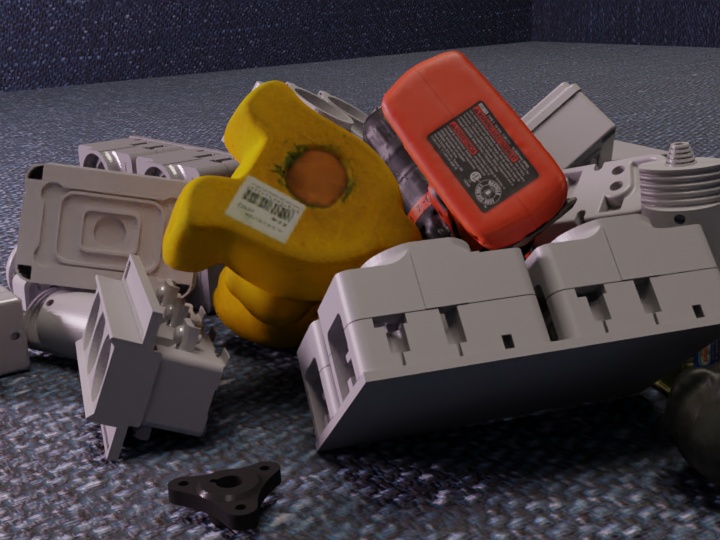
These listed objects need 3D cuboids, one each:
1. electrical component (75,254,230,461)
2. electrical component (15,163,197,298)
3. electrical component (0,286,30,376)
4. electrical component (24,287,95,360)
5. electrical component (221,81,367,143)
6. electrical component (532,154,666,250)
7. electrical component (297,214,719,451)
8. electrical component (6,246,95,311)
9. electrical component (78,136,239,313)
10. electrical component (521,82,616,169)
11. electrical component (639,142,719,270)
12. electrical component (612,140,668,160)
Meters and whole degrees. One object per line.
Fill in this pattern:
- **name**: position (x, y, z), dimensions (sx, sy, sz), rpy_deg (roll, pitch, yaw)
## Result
- **electrical component**: position (-0.116, 0.046, 0.587), dimensions (0.063, 0.078, 0.121), rpy_deg (16, 9, -20)
- **electrical component**: position (-0.160, -0.025, 0.701), dimensions (0.113, 0.078, 0.057), rpy_deg (7, 3, -8)
- **electrical component**: position (-0.238, 0.047, 0.637), dimensions (0.083, 0.047, 0.076), rpy_deg (-13, 19, -33)
- **electrical component**: position (-0.181, 0.034, 0.679), dimensions (0.081, 0.043, 0.043), rpy_deg (8, 19, 33)
- **electrical component**: position (0.005, -0.070, 0.802), dimensions (0.186, 0.060, 0.105), rpy_deg (36, 16, 19)
- **electrical component**: position (0.156, -0.028, 0.676), dimensions (0.095, 0.059, 0.053), rpy_deg (-7, 41, 38)
- **electrical component**: position (0.071, 0.030, 0.526), dimensions (0.186, 0.060, 0.105), rpy_deg (-7, -23, -18)
- **electrical component**: position (-0.216, 0.005, 0.768), dimensions (0.078, 0.058, 0.057), rpy_deg (-16, 23, -40)
- **electrical component**: position (-0.151, -0.039, 0.827), dimensions (0.060, 0.105, 0.186), rpy_deg (-15, 19, -38)
- **electrical component**: position (0.146, -0.080, 0.859), dimensions (0.109, 0.056, 0.108), rpy_deg (-41, -17, -1)
- **electrical component**: position (0.173, -0.028, 0.574), dimensions (0.043, 0.081, 0.043), rpy_deg (-7, 16, 2)
- **electrical component**: position (0.204, -0.091, 1.045), dimensions (0.105, 0.060, 0.186), rpy_deg (-8, 16, -20)
